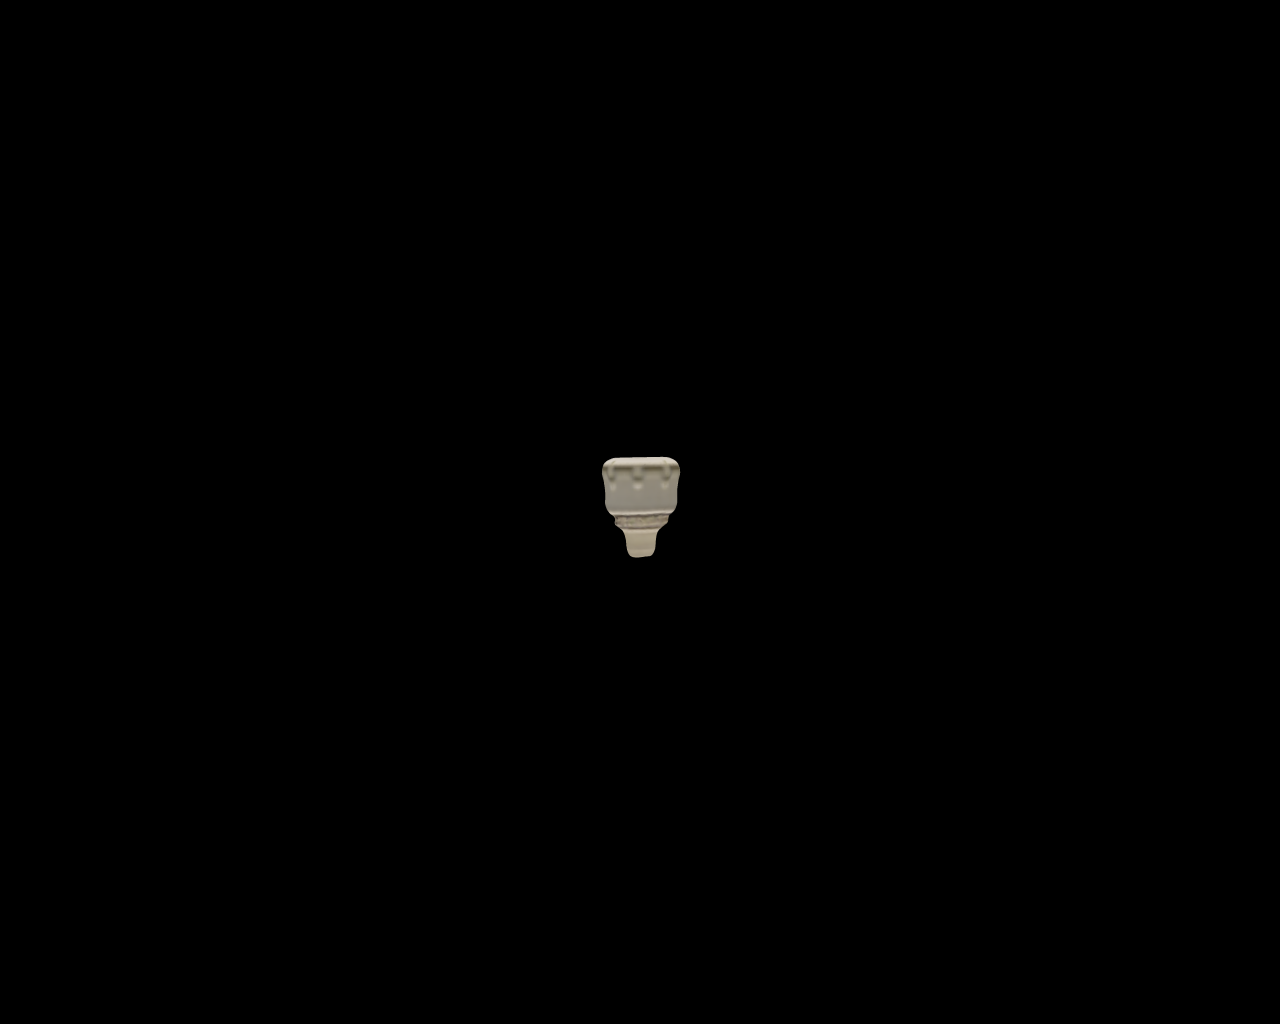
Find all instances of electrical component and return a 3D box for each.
[{"bbox_3d":[0.001,-0.003,0.650,0.048,0.062,0.048,0,2,0],"label":"electrical component"}]
